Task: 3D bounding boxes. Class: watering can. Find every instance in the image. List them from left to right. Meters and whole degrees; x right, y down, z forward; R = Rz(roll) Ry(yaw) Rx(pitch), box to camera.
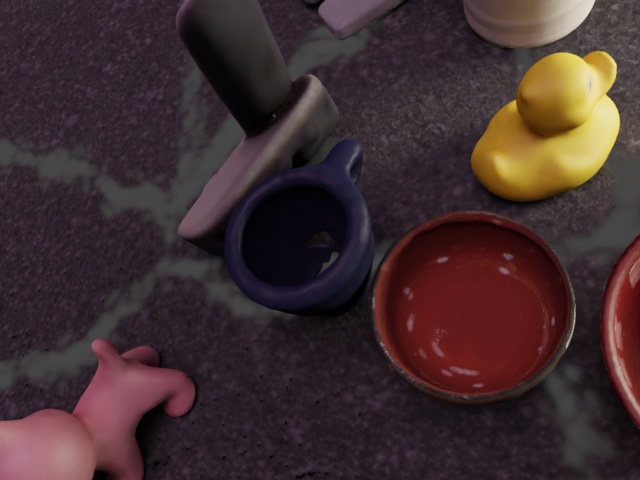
[{"bbox_3d":[0.144,-0.231,0.374,0.172,0.194,0.101,-7,65,17],"label":"watering can"}]

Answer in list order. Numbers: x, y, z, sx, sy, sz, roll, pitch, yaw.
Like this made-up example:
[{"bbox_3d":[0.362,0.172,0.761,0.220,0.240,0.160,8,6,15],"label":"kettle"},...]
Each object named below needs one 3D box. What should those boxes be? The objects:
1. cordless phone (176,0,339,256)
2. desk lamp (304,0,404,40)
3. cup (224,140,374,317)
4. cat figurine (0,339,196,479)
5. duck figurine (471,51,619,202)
[{"bbox_3d":[-0.063,-0.074,0.380,0.093,0.185,0.148,27,78,28],"label":"cordless phone"},{"bbox_3d":[0.049,-0.299,0.427,0.203,0.214,0.117,-35,60,1],"label":"desk lamp"},{"bbox_3d":[0.003,0.001,0.375,0.091,0.095,0.118,22,76,27],"label":"cup"},{"bbox_3d":[-0.156,0.122,0.363,0.067,0.118,0.128,22,76,27],"label":"cat figurine"},{"bbox_3d":[0.144,-0.078,0.367,0.104,0.086,0.077,-33,60,3],"label":"duck figurine"}]
